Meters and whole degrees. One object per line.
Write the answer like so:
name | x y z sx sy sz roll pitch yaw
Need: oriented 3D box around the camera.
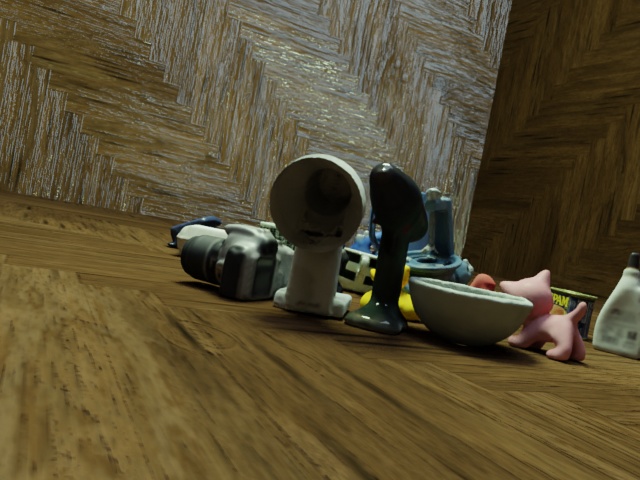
camera | -0.123 0.026 0.846 0.136 0.101 0.144 12 2 25

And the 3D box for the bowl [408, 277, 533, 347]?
bowl | 0.196 0.102 0.777 0.167 0.075 0.167 11 2 0

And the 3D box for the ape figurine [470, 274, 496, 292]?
ape figurine | 0.254 0.100 0.912 0.078 0.092 0.076 10 2 -34

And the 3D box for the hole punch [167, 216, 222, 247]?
hole punch | -0.303 -0.020 1.385 0.101 0.091 0.109 11 2 14

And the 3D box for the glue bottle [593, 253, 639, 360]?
glue bottle | 0.512 0.106 0.958 0.077 0.173 0.037 12 2 33

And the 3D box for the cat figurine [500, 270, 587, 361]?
cat figurine | 0.321 0.102 0.824 0.067 0.118 0.127 9 2 -40

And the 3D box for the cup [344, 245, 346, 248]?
cup | 0.002 0.042 1.185 0.091 0.095 0.118 11 2 8

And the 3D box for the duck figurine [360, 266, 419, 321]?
duck figurine | 0.120 0.078 0.909 0.104 0.086 0.078 11 2 23

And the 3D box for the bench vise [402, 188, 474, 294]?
bench vise | 0.209 0.022 1.043 0.121 0.220 0.208 12 2 27

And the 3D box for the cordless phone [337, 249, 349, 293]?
cordless phone | 0.009 0.004 0.991 0.094 0.185 0.147 11 2 2

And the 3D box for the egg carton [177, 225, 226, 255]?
egg carton | -0.227 0.010 1.227 0.150 0.069 0.107 11 2 -3

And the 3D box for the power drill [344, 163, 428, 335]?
power drill | 0.094 0.015 0.768 0.075 0.208 0.230 11 2 18

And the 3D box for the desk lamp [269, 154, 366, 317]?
desk lamp | 0.000 -0.007 0.786 0.117 0.213 0.203 11 2 8

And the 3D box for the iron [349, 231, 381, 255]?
iron | 0.159 0.038 1.523 0.259 0.141 0.118 10 2 -31
